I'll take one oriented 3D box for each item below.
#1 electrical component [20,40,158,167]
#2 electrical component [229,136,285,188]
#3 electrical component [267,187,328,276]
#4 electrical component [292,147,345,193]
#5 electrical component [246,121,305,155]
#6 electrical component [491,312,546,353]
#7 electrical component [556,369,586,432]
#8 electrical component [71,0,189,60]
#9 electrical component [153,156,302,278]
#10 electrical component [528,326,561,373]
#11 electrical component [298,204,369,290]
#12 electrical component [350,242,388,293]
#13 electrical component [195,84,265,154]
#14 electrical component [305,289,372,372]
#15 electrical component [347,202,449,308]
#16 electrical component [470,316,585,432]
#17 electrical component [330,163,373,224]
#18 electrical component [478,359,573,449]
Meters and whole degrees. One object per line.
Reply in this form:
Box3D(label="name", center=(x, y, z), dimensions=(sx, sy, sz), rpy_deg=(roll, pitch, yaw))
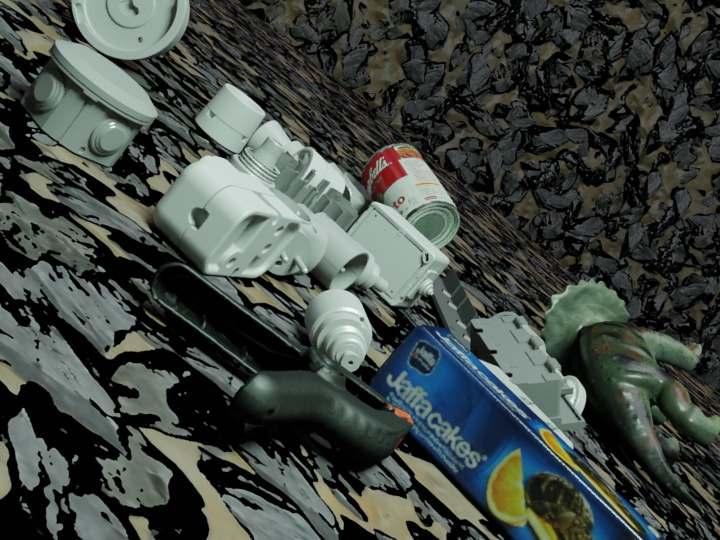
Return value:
Box3D(label="electrical component", center=(-0.180, -0.111, 0.715), dimensions=(0.080, 0.051, 0.080), rpy_deg=(38, 11, -9))
Box3D(label="electrical component", center=(-0.086, -0.080, 0.873), dimensions=(0.043, 0.062, 0.043), rpy_deg=(38, 11, -9))
Box3D(label="electrical component", center=(-0.059, -0.022, 0.781), dimensions=(0.077, 0.044, 0.079), rpy_deg=(32, 14, -36))
Box3D(label="electrical component", center=(-0.048, -0.083, 1.044), dimensions=(0.047, 0.055, 0.055), rpy_deg=(38, 10, -29))
Box3D(label="electrical component", center=(-0.081, -0.117, 1.089), dimensions=(0.055, 0.045, 0.045), rpy_deg=(43, 11, 13))
Box3D(label="electrical component", center=(0.150, 0.076, 1.063), dimensions=(0.047, 0.055, 0.055), rpy_deg=(37, 10, -33))
Box3D(label="electrical component", center=(0.162, 0.111, 0.955), dimensions=(0.057, 0.058, 0.078), rpy_deg=(33, 12, -18))
Box3D(label="electrical component", center=(-0.216, -0.253, 1.035), dimensions=(0.108, 0.108, 0.060), rpy_deg=(39, 4, -3))
Box3D(label="electrical component", center=(-0.088, -0.034, 0.704), dimensions=(0.059, 0.053, 0.095), rpy_deg=(43, 11, 16))
Box3D(label="electrical component", center=(0.178, 0.094, 1.123), dimensions=(0.065, 0.044, 0.044), rpy_deg=(50, 14, 25))
Box3D(label="electrical component", center=(-0.036, -0.023, 0.865), dimensions=(0.081, 0.043, 0.043), rpy_deg=(44, 11, 21))
Box3D(label="electrical component", center=(0.000, 0.000, 0.916), dimensions=(0.061, 0.035, 0.035), rpy_deg=(36, 11, -33))
Box3D(label="electrical component", center=(-0.127, -0.150, 1.063), dimensions=(0.055, 0.047, 0.055), rpy_deg=(38, 11, -9))
Box3D(label="electrical component", center=(-0.012, 0.042, 0.687), dimensions=(0.040, 0.040, 0.078), rpy_deg=(36, 12, -21))
Box3D(label="electrical component", center=(0.036, -0.009, 0.997), dimensions=(0.096, 0.061, 0.061), rpy_deg=(43, 11, 18))
Box3D(label="electrical component", center=(0.123, 0.087, 0.866), dimensions=(0.079, 0.063, 0.121), rpy_deg=(-5, 22, -9))
Box3D(label="electrical component", center=(-0.028, -0.085, 1.126), dimensions=(0.079, 0.044, 0.077), rpy_deg=(51, 13, 12))
Box3D(label="electrical component", center=(0.095, 0.108, 0.754), dimensions=(0.089, 0.050, 0.056), rpy_deg=(47, 13, 33))
